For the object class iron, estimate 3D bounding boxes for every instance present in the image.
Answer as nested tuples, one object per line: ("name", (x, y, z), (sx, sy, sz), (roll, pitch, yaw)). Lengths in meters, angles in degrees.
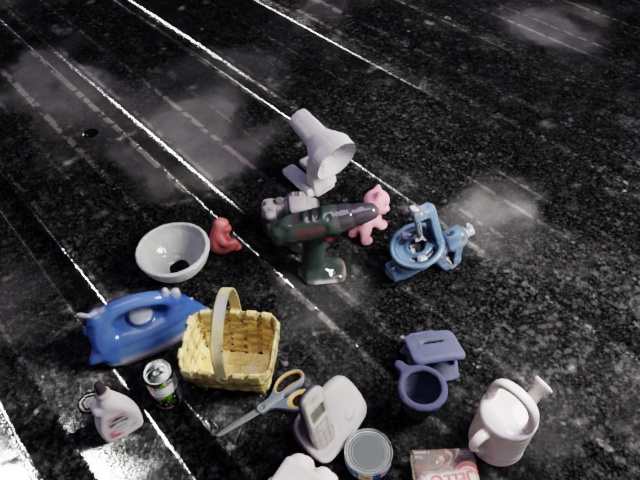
("iron", (-0.359, 0.152, 1.170), (0.259, 0.141, 0.118), (-20, 50, -16))

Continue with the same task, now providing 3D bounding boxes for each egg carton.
("egg carton", (-0.045, 0.435, 0.954), (0.107, 0.069, 0.150), (25, 53, 22))

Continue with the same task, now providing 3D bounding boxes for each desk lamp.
("desk lamp", (-0.011, -0.212, 1.445), (0.118, 0.214, 0.202), (-32, 54, -24))

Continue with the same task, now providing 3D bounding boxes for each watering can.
("watering can", (0.325, 0.299, 0.986), (0.100, 0.194, 0.173), (24, 53, 22))

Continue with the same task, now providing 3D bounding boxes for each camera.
("camera", (-0.068, -0.043, 1.368), (0.143, 0.101, 0.136), (-5, 48, -3))

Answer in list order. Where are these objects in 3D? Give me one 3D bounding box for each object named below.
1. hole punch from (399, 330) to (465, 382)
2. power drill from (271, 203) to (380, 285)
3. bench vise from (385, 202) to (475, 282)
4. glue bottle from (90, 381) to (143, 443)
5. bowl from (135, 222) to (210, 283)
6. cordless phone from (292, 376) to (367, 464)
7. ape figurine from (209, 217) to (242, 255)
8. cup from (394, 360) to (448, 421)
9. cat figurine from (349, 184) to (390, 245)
("hole punch", (0.220, 0.220, 1.130), (0.108, 0.091, 0.101), (-7, 48, -5))
("power drill", (0.011, 0.004, 1.251), (0.229, 0.208, 0.075), (-5, 48, -3))
("bench vise", (0.240, -0.018, 1.258), (0.208, 0.220, 0.121), (-32, 54, -25))
("glue bottle", (-0.371, 0.298, 1.016), (0.078, 0.173, 0.037), (-29, 53, -23))
("bowl", (-0.331, 0.042, 1.315), (0.167, 0.075, 0.167), (-1, 48, 1))
("cordless phone", (0.016, 0.291, 1.005), (0.094, 0.185, 0.148), (27, 54, 24))
("ape figurine", (-0.229, -0.015, 1.352), (0.076, 0.092, 0.077), (-12, 49, -9))
("cup", (0.177, 0.286, 1.068), (0.092, 0.095, 0.117), (-30, 54, -24))
("cat figurine", (0.124, -0.070, 1.378), (0.067, 0.118, 0.128), (27, 54, 24))
